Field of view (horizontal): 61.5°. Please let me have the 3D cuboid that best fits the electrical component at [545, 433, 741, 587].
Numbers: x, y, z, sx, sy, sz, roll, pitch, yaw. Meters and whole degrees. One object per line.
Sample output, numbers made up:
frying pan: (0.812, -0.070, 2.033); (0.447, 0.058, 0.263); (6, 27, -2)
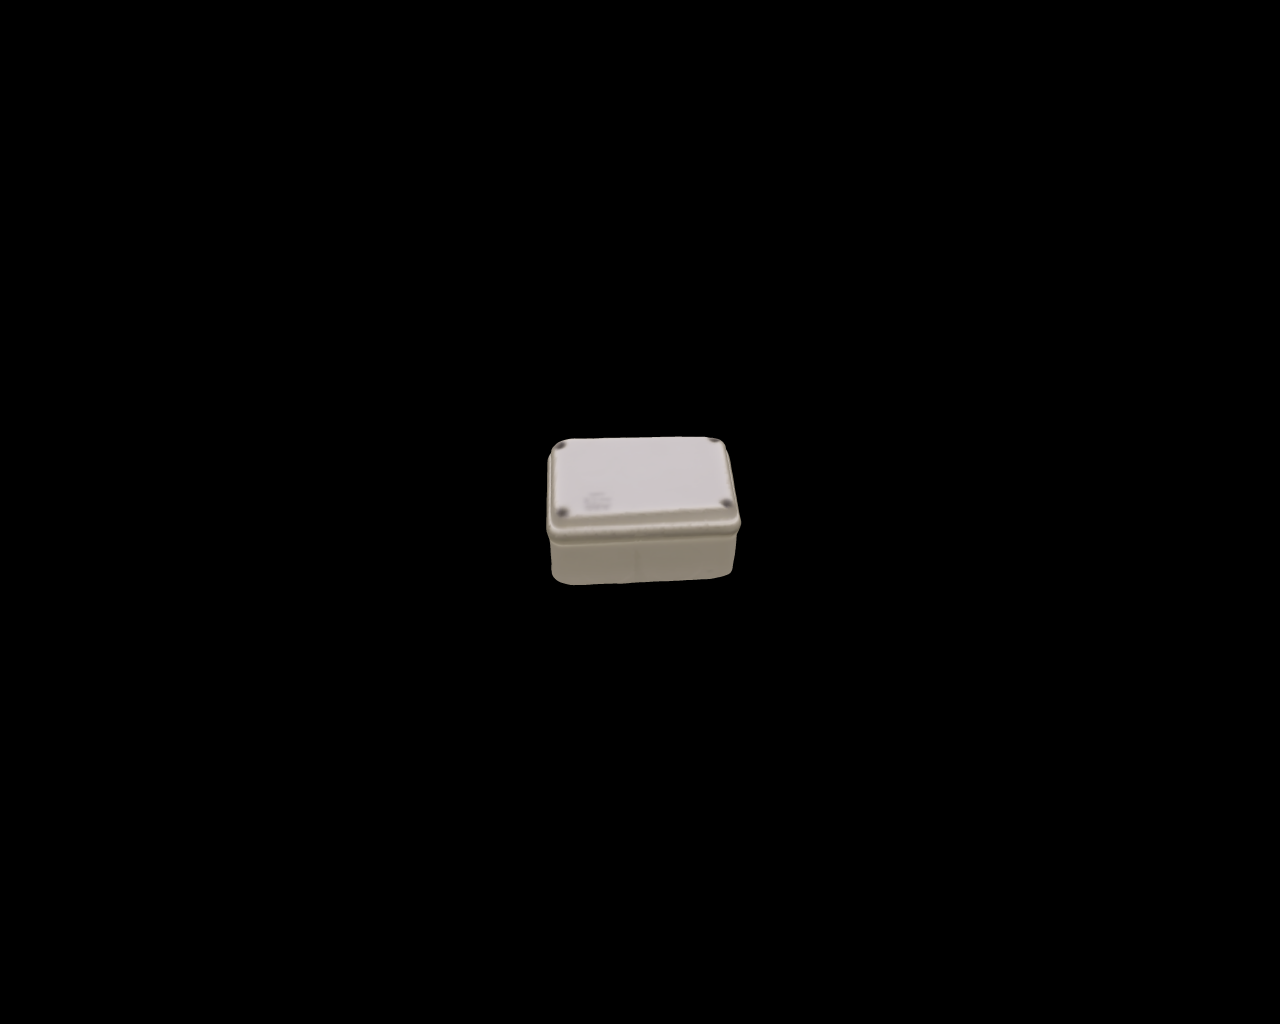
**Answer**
electrical component: (0.001, -0.003, 0.650); (0.113, 0.057, 0.078); (-2, 43, -2)
